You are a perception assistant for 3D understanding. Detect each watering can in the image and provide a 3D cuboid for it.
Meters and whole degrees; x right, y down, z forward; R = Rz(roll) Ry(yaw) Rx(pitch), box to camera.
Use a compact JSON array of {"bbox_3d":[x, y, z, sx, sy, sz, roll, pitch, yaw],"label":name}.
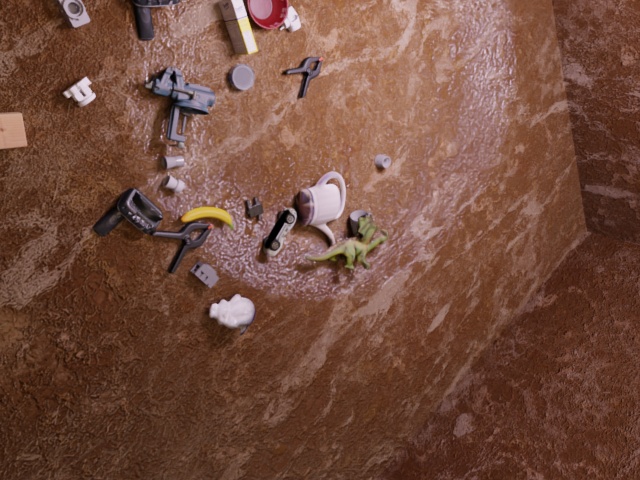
[{"bbox_3d":[0.006,-0.104,2.057,0.226,0.105,0.341,-12,120,-35],"label":"watering can"}]

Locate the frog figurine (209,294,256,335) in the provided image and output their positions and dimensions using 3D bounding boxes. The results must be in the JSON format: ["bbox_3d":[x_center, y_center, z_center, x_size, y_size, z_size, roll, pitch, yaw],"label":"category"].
[{"bbox_3d":[-0.322,0.260,1.897,0.157,0.121,0.141,36,48,-30],"label":"frog figurine"}]

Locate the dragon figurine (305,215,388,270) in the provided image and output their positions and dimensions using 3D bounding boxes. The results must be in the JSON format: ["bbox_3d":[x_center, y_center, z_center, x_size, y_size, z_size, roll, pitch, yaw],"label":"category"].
[{"bbox_3d":[0.137,0.000,2.133,0.410,0.124,0.240,6,113,-43],"label":"dragon figurine"}]
